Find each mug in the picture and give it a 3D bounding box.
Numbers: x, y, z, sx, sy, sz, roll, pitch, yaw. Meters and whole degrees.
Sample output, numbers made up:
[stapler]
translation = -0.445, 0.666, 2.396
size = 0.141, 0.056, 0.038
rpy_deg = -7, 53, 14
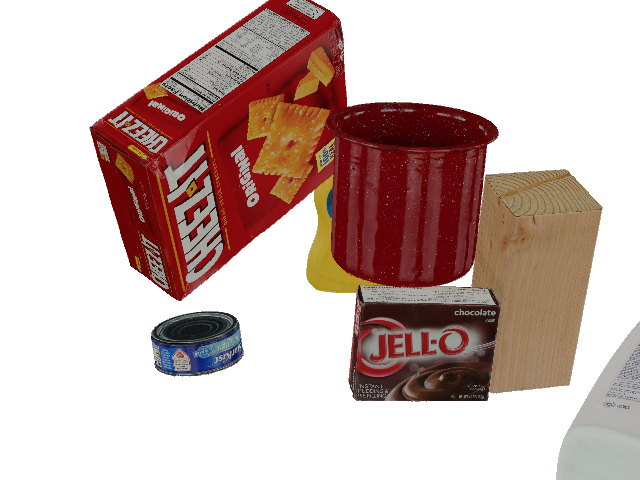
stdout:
[mug]
translation = 0.051, -0.030, 0.600
size = 0.093, 0.081, 0.117
rpy_deg = 8, 23, 15

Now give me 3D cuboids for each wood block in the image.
[wood block]
translation = 0.209, 0.042, 1.075
size = 0.090, 0.206, 0.090
rpy_deg = -4, 30, -11

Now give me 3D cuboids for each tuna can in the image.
[tuna can]
translation = -0.117, 0.097, 1.016
size = 0.086, 0.034, 0.086
rpy_deg = -6, 16, 1

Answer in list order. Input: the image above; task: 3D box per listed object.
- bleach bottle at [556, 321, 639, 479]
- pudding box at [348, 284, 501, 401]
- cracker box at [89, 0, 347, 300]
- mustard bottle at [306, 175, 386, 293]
[bleach bottle]
translation = 0.233, 0.091, 0.666
size = 0.103, 0.068, 0.250
rpy_deg = 17, 29, 26
[pudding box]
translation = 0.082, 0.082, 0.855
size = 0.113, 0.090, 0.039
rpy_deg = 0, 27, -6
[cracker box]
translation = -0.069, -0.076, 0.865
size = 0.072, 0.164, 0.213
rpy_deg = 33, 59, 28
[mustard bottle]
translation = 0.040, -0.038, 1.201
size = 0.096, 0.192, 0.058
rpy_deg = 0, 17, -15
